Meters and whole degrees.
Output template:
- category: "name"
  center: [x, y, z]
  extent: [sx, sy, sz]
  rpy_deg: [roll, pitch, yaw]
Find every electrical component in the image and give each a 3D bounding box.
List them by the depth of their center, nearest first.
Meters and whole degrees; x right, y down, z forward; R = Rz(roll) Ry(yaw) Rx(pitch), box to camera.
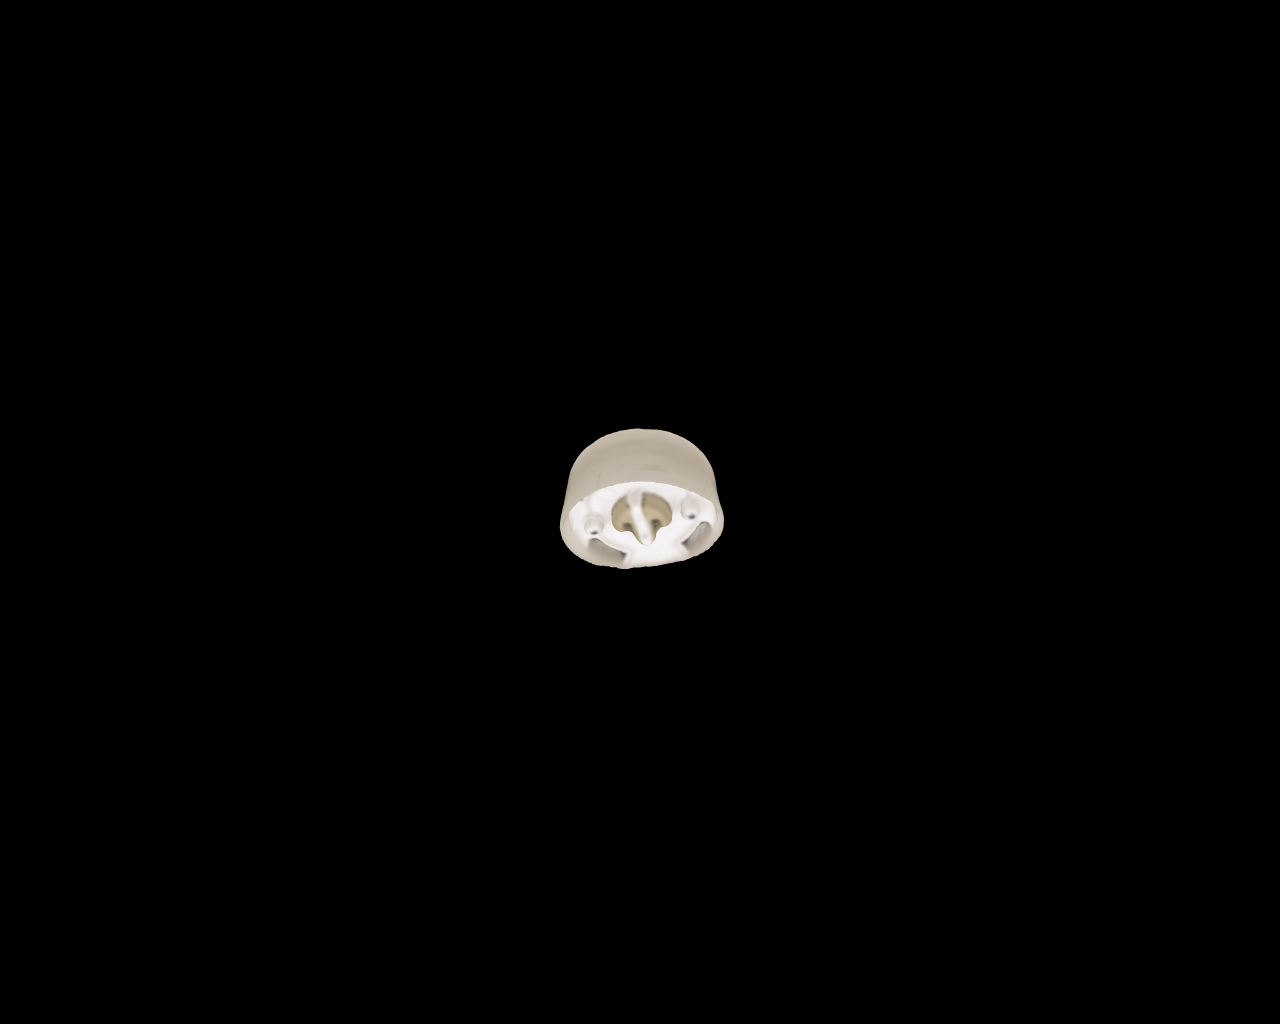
- category: "electrical component"
  center: [0.001, -0.003, 0.650]
  extent: [0.099, 0.099, 0.064]
  rpy_deg: [0, 44, 0]
